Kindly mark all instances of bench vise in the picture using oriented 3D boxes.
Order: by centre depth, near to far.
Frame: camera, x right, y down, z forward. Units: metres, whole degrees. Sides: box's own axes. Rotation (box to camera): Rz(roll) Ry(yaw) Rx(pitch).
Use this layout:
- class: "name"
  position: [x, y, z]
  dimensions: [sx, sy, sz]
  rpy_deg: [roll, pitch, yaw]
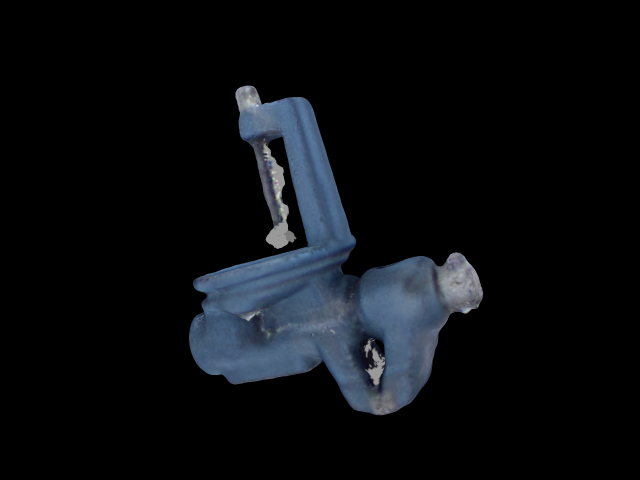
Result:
- class: "bench vise"
  position: [0.005, 0.000, 0.412]
  dimensions: [0.207, 0.220, 0.121]
  rpy_deg: [0, 7, 4]
